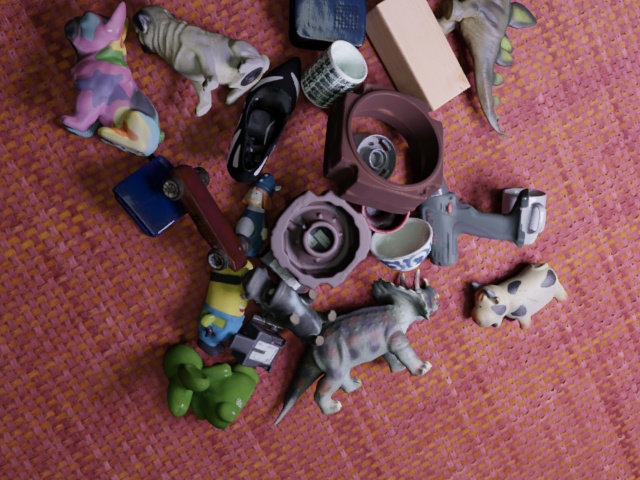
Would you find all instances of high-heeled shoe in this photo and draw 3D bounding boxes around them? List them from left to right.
[{"bbox_3d":[-0.089,-0.212,0.916,0.086,0.145,0.248,25,92,-15],"label":"high-heeled shoe"}]

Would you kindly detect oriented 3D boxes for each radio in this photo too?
[{"bbox_3d":[0.013,-0.454,0.950,0.131,0.073,0.229,-1,95,-12],"label":"radio"}]

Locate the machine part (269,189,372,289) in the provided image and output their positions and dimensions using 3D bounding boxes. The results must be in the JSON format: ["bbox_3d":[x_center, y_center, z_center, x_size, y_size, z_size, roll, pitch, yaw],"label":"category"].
[{"bbox_3d":[-0.002,-0.003,0.949,0.179,0.056,0.179,-1,97,-12],"label":"machine part"}]

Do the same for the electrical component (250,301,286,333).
[{"bbox_3d":[-0.083,0.142,1.004,0.094,0.021,0.063,23,50,-20],"label":"electrical component"}]

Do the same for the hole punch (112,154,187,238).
[{"bbox_3d":[-0.281,-0.074,0.921,0.116,0.092,0.142,-41,100,-9],"label":"hole punch"}]

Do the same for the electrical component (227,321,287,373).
[{"bbox_3d":[-0.126,0.193,0.983,0.119,0.048,0.074,25,92,-40],"label":"electrical component"}]

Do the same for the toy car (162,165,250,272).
[{"bbox_3d":[-0.191,-0.034,0.907,0.053,0.089,0.202,-26,99,27],"label":"toy car"}]

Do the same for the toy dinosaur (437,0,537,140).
[{"bbox_3d":[0.305,-0.426,1.006,0.199,0.105,0.470,-4,102,-16],"label":"toy dinosaur"}]

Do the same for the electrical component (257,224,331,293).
[{"bbox_3d":[-0.033,0.027,1.003,0.134,0.058,0.114,-42,105,-6],"label":"electrical component"}]

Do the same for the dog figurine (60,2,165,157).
[{"bbox_3d":[-0.330,-0.264,0.878,0.191,0.108,0.219,18,90,-13],"label":"dog figurine"}]

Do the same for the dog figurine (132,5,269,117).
[{"bbox_3d":[-0.200,-0.331,0.910,0.172,0.121,0.190,-33,85,-40],"label":"dog figurine"}]

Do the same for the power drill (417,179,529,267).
[{"bbox_3d":[0.287,-0.061,1.023,0.207,0.086,0.231,0,104,11],"label":"power drill"}]

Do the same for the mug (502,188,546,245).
[{"bbox_3d":[0.413,-0.042,1.076,0.081,0.110,0.107,-8,111,-18],"label":"mug"}]

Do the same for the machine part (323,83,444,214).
[{"bbox_3d":[0.113,-0.159,0.932,0.201,0.087,0.201,13,68,-20],"label":"machine part"}]

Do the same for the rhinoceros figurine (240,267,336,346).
[{"bbox_3d":[-0.057,0.114,0.944,0.190,0.112,0.073,44,65,-33],"label":"rhinoceros figurine"}]

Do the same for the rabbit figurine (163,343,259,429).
[{"bbox_3d":[-0.216,0.258,0.954,0.170,0.159,0.121,37,97,1],"label":"rabbit figurine"}]

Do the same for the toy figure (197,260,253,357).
[{"bbox_3d":[-0.173,0.115,0.970,0.089,0.082,0.180,24,93,-15],"label":"toy figure"}]

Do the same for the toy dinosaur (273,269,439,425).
[{"bbox_3d":[0.065,0.196,1.020,0.405,0.131,0.192,-23,89,-5],"label":"toy dinosaur"}]

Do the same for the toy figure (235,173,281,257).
[{"bbox_3d":[-0.115,-0.047,0.973,0.064,0.058,0.154,15,94,-3],"label":"toy figure"}]

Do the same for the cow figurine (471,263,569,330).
[{"bbox_3d":[0.396,0.114,1.098,0.195,0.085,0.127,-32,108,-5],"label":"cow figurine"}]
